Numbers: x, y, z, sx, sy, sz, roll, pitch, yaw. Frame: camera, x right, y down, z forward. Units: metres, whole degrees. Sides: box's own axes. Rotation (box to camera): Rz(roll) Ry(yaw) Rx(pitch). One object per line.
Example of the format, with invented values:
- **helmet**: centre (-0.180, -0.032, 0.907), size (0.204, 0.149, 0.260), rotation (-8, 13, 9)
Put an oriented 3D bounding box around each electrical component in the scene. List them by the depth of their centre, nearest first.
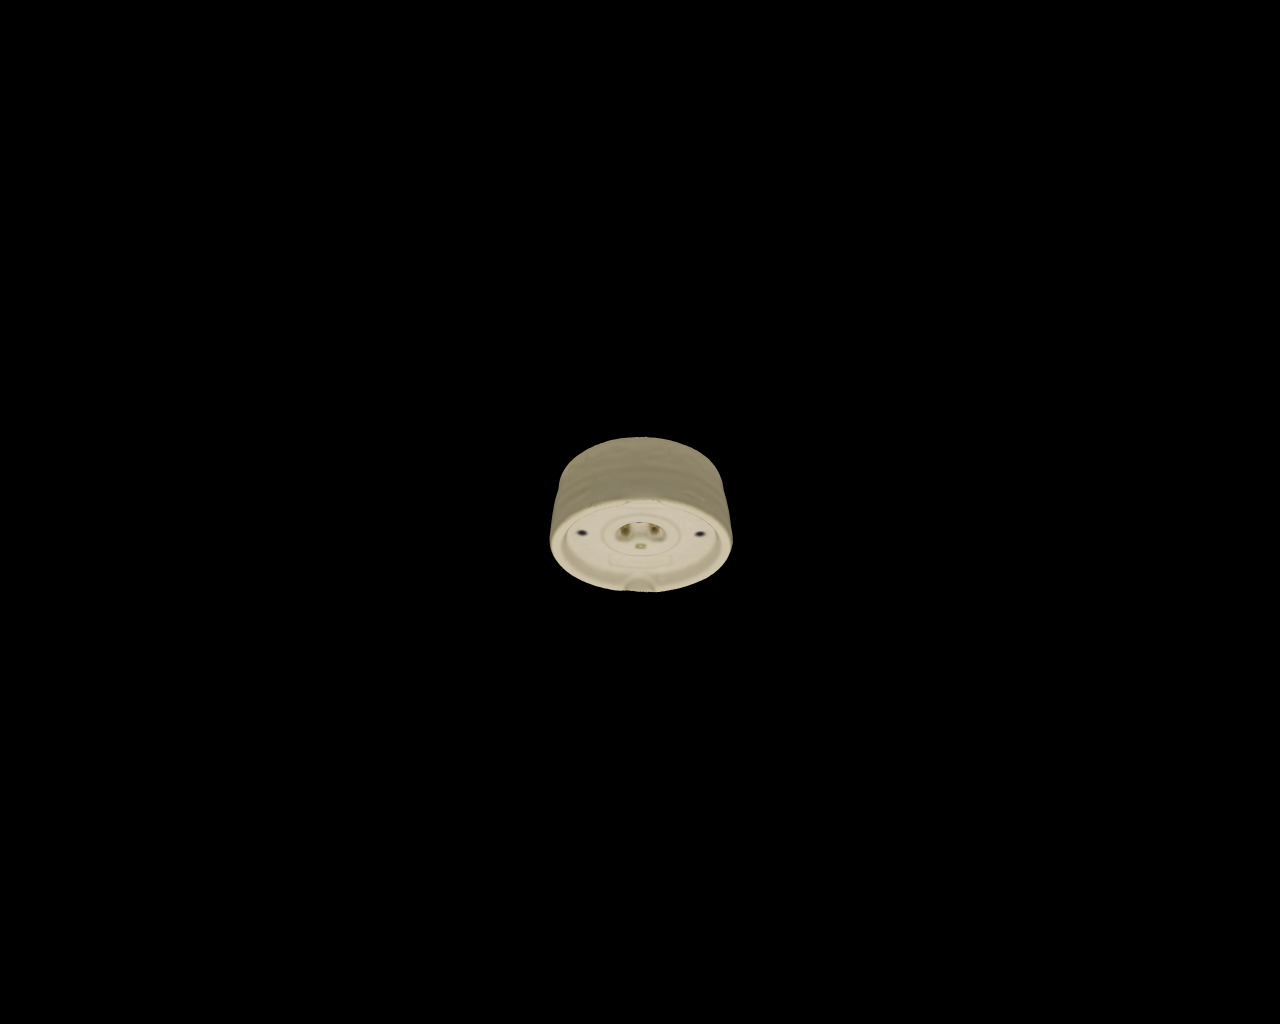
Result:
- **electrical component**: centre (0.001, -0.003, 0.650), size (0.108, 0.060, 0.108), rotation (0, -33, 0)
